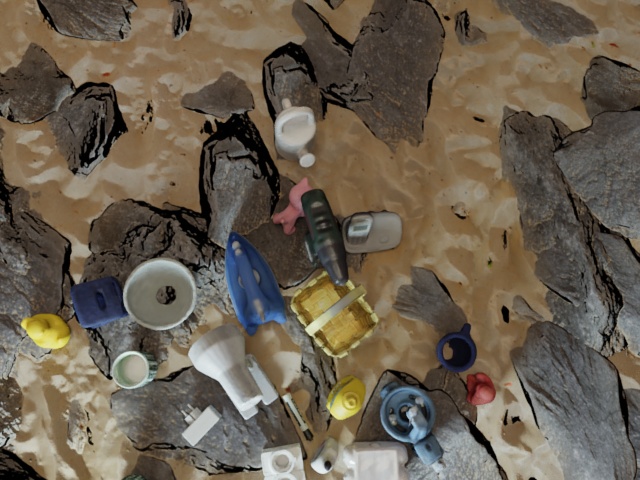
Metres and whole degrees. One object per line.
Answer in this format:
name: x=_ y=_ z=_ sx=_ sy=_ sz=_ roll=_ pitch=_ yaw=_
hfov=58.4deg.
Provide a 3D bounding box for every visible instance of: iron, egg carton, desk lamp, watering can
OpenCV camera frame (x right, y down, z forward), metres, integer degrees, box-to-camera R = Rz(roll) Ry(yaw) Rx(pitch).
iron: x=-0.167 y=0.085 z=1.324 sx=0.118 sy=0.141 sz=0.258 roll=-22 pitch=82 yaw=-7
egg carton: x=0.126 y=0.514 z=1.302 sx=0.150 sy=0.069 sz=0.107 roll=-2 pitch=80 yaw=-4
desk lamp: x=-0.181 y=0.290 z=1.250 sx=0.118 sy=0.213 sz=0.203 roll=-35 pitch=83 yaw=-8
watering can: x=-0.054 y=-0.260 z=1.366 sx=0.101 sy=0.194 sz=0.173 roll=-40 pitch=84 yaw=-9

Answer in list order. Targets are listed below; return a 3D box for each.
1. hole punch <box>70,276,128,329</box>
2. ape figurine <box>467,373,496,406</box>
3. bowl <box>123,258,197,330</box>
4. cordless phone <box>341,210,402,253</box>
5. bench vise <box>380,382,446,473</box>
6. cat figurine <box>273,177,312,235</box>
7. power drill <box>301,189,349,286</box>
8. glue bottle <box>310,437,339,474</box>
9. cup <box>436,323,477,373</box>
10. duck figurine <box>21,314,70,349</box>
hole punch: x=-0.507 y=0.141 z=1.319 sx=0.101 sy=0.091 sz=0.108 roll=-20 pitch=82 yaw=-7
ape figurine: x=0.379 y=0.353 z=1.334 sx=0.076 sy=0.092 sz=0.078 roll=40 pitch=80 yaw=4
bowl: x=-0.365 y=0.128 z=1.338 sx=0.167 sy=0.074 sz=0.167 roll=1 pitch=80 yaw=-3
cordless phone: x=0.126 y=-0.030 z=1.340 sx=0.147 sy=0.185 sz=0.094 roll=-9 pitch=80 yaw=-5
bench vise: x=0.223 y=0.405 z=1.251 sx=0.207 sy=0.219 sz=0.121 roll=41 pitch=80 yaw=4
cat figurine: x=-0.057 y=-0.083 z=1.373 sx=0.067 sy=0.117 sz=0.128 roll=39 pitch=80 yaw=4
power drill: x=0.012 y=0.005 z=1.315 sx=0.075 sy=0.208 sz=0.229 roll=-18 pitch=81 yaw=-6
glue bottle: x=0.013 y=0.478 z=1.249 sx=0.037 sy=0.173 sz=0.078 roll=33 pitch=80 yaw=3
cup: x=0.316 y=0.251 z=1.347 sx=0.091 sy=0.095 sz=0.118 roll=25 pitch=79 yaw=1
duck figurine: x=-0.628 y=0.206 z=1.303 sx=0.104 sy=0.086 sz=0.077 roll=28 pitch=79 yaw=2
